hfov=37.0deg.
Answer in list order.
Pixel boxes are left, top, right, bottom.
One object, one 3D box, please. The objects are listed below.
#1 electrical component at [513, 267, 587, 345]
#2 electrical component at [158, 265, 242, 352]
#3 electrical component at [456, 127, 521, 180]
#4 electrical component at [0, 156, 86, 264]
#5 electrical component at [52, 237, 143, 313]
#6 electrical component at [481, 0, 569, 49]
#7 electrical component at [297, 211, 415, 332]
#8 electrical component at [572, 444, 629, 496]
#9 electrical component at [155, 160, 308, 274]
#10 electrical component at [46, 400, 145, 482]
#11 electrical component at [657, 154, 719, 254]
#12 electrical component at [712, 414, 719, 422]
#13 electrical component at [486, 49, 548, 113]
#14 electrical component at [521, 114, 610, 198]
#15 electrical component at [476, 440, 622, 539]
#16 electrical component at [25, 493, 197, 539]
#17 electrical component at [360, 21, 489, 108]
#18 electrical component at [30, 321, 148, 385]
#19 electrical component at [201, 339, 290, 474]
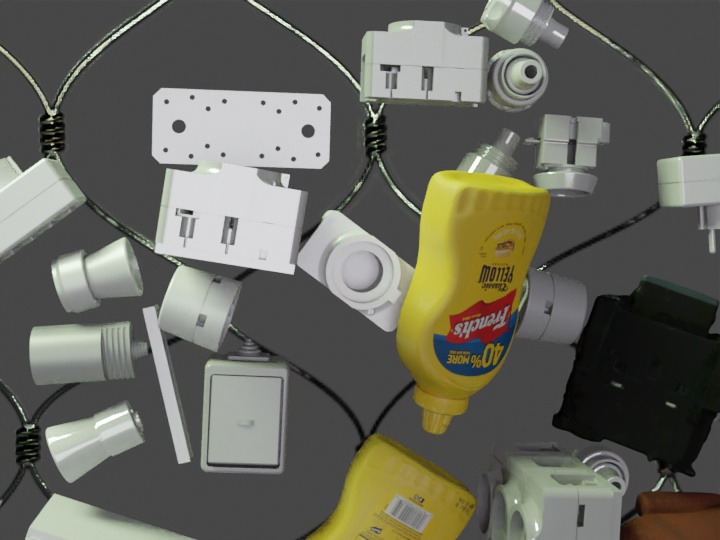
[{"bbox_3d":[0.141,0.028,0.816,0.047,0.055,0.055,11,93,-9],"label":"electrical component"},{"bbox_3d":[-0.118,0.027,0.794,0.047,0.055,0.055,19,92,-2],"label":"electrical component"},{"bbox_3d":[0.098,-0.077,0.811,0.043,0.043,0.062,31,89,-6],"label":"electrical component"},{"bbox_3d":[-0.257,-0.057,0.779,0.083,0.047,0.075,-36,96,-2],"label":"electrical component"},{"bbox_3d":[-0.193,0.004,0.790,0.055,0.045,0.045,-16,95,-4],"label":"electrical component"},{"bbox_3d":[0.126,-0.188,0.807,0.062,0.043,0.043,28,91,-7],"label":"electrical component"},{"bbox_3d":[0.000,0.000,0.801,0.089,0.056,0.050,37,90,-6],"label":"electrical component"},{"bbox_3d":[0.186,0.159,0.824,0.043,0.062,0.043,0,94,-5],"label":"electrical component"},{"bbox_3d":[-0.086,-0.039,0.743,0.089,0.150,0.061,9,93,-5],"label":"electrical component"},{"bbox_3d":[-0.194,0.124,0.800,0.065,0.044,0.044,-24,95,-8],"label":"electrical component"},{"bbox_3d":[0.278,-0.051,0.826,0.083,0.047,0.075,-4,93,-5],"label":"electrical component"},{"bbox_3d":[0.302,0.100,0.833,0.066,0.055,0.048,-32,96,-2],"label":"electrical component"},{"bbox_3d":[0.119,-0.143,0.799,0.048,0.062,0.048,0,93,-6],"label":"electrical component"},{"bbox_3d":[0.156,-0.085,0.815,0.066,0.048,0.055,4,86,-5],"label":"electrical component"},{"bbox_3d":[0.131,0.183,0.776,0.062,0.150,0.089,2,93,-7],"label":"electrical component"},{"bbox_3d":[-0.170,0.226,0.783,0.150,0.089,0.061,20,91,-6],"label":"electrical component"},{"bbox_3d":[0.047,-0.152,0.798,0.089,0.050,0.055,2,93,-5],"label":"electrical component"},{"bbox_3d":[-0.198,0.061,0.794,0.081,0.043,0.043,-4,94,-5],"label":"electrical component"},{"bbox_3d":[-0.084,0.100,0.797,0.062,0.061,0.096,3,93,-5],"label":"electrical component"}]
